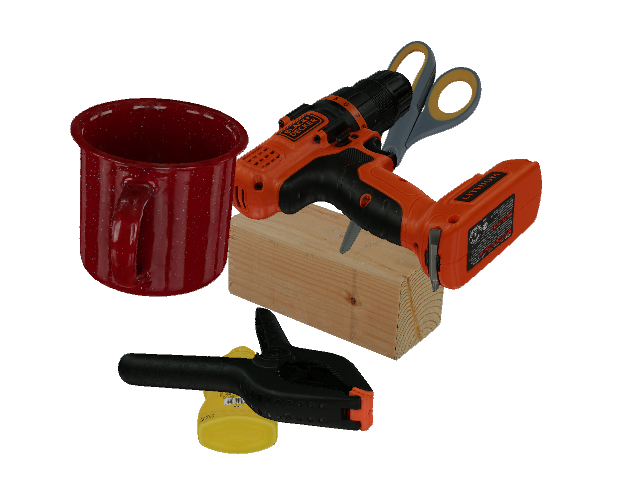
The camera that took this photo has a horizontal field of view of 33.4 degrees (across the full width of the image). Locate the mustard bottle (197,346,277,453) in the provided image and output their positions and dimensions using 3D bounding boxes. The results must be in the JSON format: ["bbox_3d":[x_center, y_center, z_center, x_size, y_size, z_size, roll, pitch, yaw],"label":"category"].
[{"bbox_3d":[-0.102,0.190,1.349,0.096,0.058,0.191,-2,26,-1],"label":"mustard bottle"}]

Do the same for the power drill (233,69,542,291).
[{"bbox_3d":[0.055,-0.049,0.742,0.188,0.057,0.184,25,49,35],"label":"power drill"}]

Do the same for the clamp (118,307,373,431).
[{"bbox_3d":[-0.035,0.102,0.859,0.210,0.036,0.164,12,22,35],"label":"clamp"}]

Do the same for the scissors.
[{"bbox_3d":[0.082,-0.078,0.935,0.096,0.202,0.016,9,-11,17],"label":"scissors"}]

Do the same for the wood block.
[{"bbox_3d":[0.013,0.032,1.078,0.206,0.091,0.090,20,32,30],"label":"wood block"}]

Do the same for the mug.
[{"bbox_3d":[-0.089,-0.017,0.568,0.093,0.081,0.117,8,28,0],"label":"mug"}]
